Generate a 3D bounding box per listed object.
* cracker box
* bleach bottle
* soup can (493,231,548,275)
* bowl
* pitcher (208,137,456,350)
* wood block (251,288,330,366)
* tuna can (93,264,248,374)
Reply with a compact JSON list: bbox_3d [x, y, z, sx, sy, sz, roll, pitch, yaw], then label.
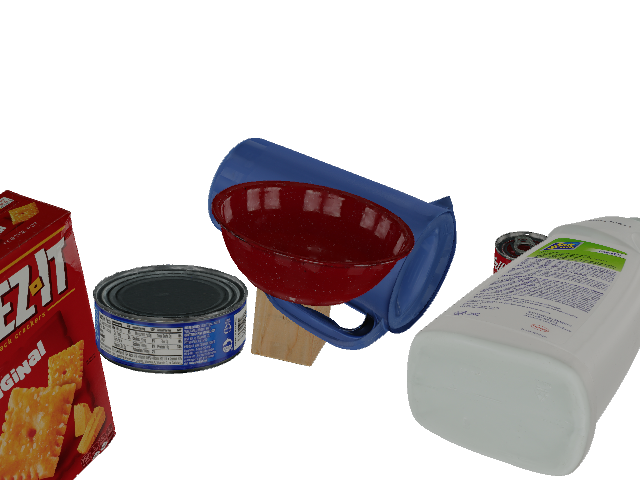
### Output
[{"bbox_3d":[-0.229,0.099,0.740,0.072,0.214,0.164,15,38,26],"label":"cracker box"},{"bbox_3d":[0.151,0.039,0.619,0.103,0.068,0.250,14,26,31],"label":"bleach bottle"},{"bbox_3d":[0.227,0.050,1.193,0.068,0.102,0.068,-1,28,0],"label":"soup can"},{"bbox_3d":[-0.010,0.007,0.842,0.162,0.055,0.162,10,22,-4],"label":"bowl"},{"bbox_3d":[0.002,-0.005,1.081,0.243,0.145,0.149,26,27,25],"label":"pitcher"},{"bbox_3d":[-0.033,0.053,1.455,0.090,0.206,0.090,11,22,11],"label":"wood block"},{"bbox_3d":[-0.084,0.043,0.600,0.086,0.034,0.086,2,18,-1],"label":"tuna can"}]
